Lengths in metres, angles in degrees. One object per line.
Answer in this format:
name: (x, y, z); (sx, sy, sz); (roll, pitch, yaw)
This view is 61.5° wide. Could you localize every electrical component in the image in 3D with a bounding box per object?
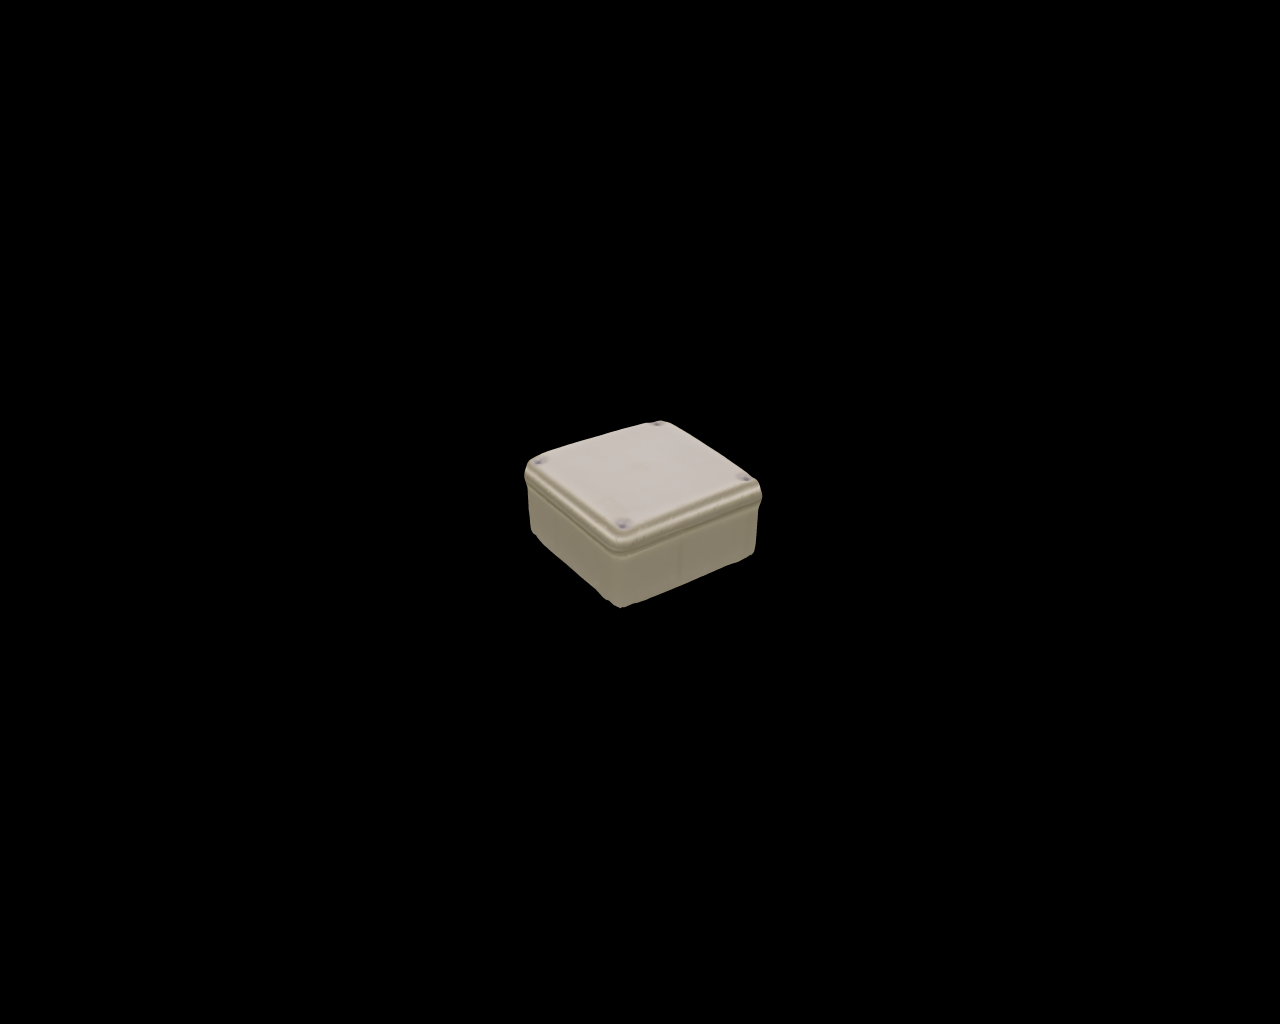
electrical component: (0.001, -0.003, 0.650); (0.109, 0.056, 0.109); (-20, 36, -29)
